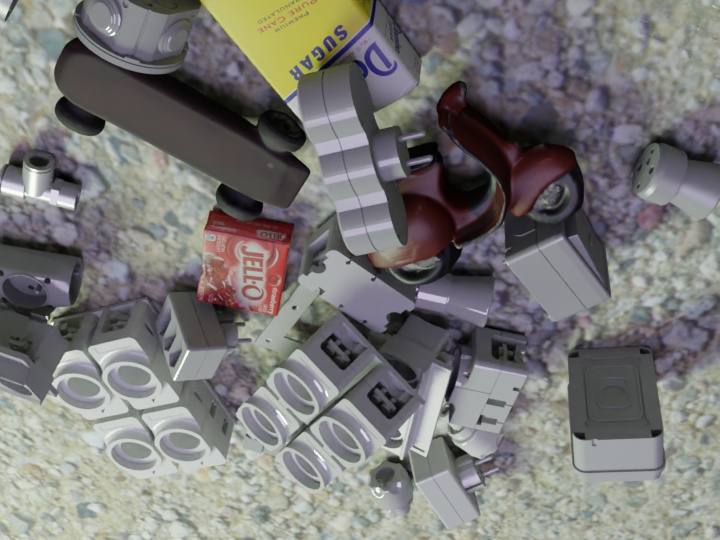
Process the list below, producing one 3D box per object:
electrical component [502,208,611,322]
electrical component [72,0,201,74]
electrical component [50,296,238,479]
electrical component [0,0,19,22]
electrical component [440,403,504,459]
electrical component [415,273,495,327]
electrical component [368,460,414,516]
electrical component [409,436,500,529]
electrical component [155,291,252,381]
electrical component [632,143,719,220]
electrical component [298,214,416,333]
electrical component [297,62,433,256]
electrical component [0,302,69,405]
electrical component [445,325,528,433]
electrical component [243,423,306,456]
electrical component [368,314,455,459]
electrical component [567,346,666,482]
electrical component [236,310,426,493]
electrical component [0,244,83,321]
[{"bbox_3d":[0.164,-0.009,0.862,0.061,0.061,0.096,-26,125,27],"label":"electrical component"},{"bbox_3d":[-0.152,-0.175,0.737,0.080,0.080,0.051,22,126,-13],"label":"electrical component"},{"bbox_3d":[-0.210,0.121,1.030,0.105,0.060,0.186,-13,129,19],"label":"electrical component"},{"bbox_3d":[-0.213,-0.221,0.720,0.074,0.052,0.138,28,130,-18],"label":"electrical component"},{"bbox_3d":[0.103,0.149,1.028,0.062,0.043,0.043,37,127,-23],"label":"electrical component"},{"bbox_3d":[0.078,0.021,0.915,0.065,0.044,0.044,12,133,2],"label":"electrical component"},{"bbox_3d":[0.035,0.230,1.111,0.043,0.043,0.062,-11,131,16],"label":"electrical component"},{"bbox_3d":[0.102,0.207,1.081,0.076,0.047,0.083,-25,126,11],"label":"electrical component"},{"bbox_3d":[-0.134,0.058,0.965,0.077,0.065,0.047,-1,140,-32],"label":"electrical component"},{"bbox_3d":[0.240,-0.067,0.810,0.055,0.045,0.045,19,132,-10],"label":"electrical component"},{"bbox_3d":[0.000,0.000,0.895,0.089,0.055,0.050,34,128,-22],"label":"electrical component"},{"bbox_3d":[0.013,-0.079,0.750,0.074,0.052,0.138,-11,117,16],"label":"electrical component"},{"bbox_3d":[-0.324,0.064,0.943,0.121,0.063,0.078,16,154,15],"label":"electrical component"},{"bbox_3d":[0.111,0.099,0.976,0.056,0.050,0.089,12,133,-5],"label":"electrical component"},{"bbox_3d":[-0.081,0.157,1.058,0.055,0.048,0.066,18,133,1],"label":"electrical component"},{"bbox_3d":[0.042,0.104,0.972,0.079,0.063,0.121,25,135,15],"label":"electrical component"},{"bbox_3d":[0.223,0.127,0.945,0.078,0.113,0.057,-4,129,11],"label":"electrical component"},{"bbox_3d":[-0.035,0.125,0.947,0.105,0.060,0.186,46,147,2],"label":"electrical component"},{"bbox_3d":[-0.289,0.017,0.954,0.077,0.044,0.079,10,134,-1],"label":"electrical component"}]
